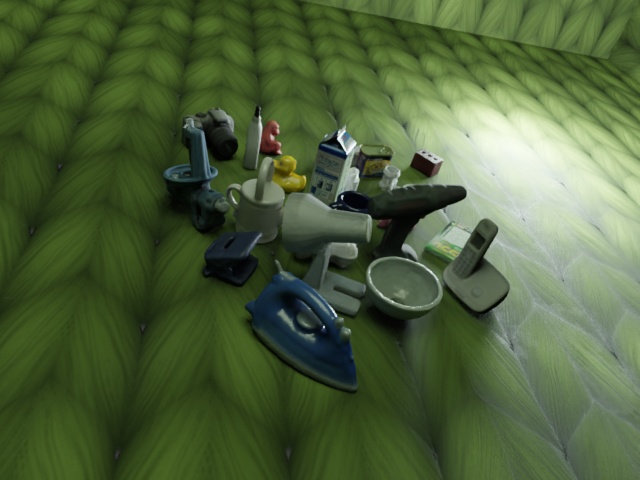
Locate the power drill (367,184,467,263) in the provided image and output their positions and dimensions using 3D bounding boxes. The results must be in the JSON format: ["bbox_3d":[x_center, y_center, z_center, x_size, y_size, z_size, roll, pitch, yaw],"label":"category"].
[{"bbox_3d":[0.208,-0.040,1.318,0.230,0.208,0.075,-1,39,-21],"label":"power drill"}]

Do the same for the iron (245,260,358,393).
[{"bbox_3d":[-0.014,0.151,1.043,0.257,0.141,0.119,36,41,25],"label":"iron"}]

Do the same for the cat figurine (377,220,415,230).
[{"bbox_3d":[0.217,-0.083,1.454,0.128,0.118,0.067,-22,50,-39],"label":"cat figurine"}]

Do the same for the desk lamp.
[{"bbox_3d":[0.014,0.019,1.165,0.203,0.213,0.118,19,36,5],"label":"desk lamp"}]

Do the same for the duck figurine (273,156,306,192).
[{"bbox_3d":[-0.084,-0.178,1.497,0.104,0.086,0.077,14,36,-1],"label":"duck figurine"}]

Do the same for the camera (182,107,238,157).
[{"bbox_3d":[-0.289,-0.292,1.561,0.143,0.101,0.136,-10,43,-30],"label":"camera"}]

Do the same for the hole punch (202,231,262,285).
[{"bbox_3d":[-0.183,0.025,1.190,0.101,0.091,0.109,20,37,7],"label":"hole punch"}]

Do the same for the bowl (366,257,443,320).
[{"bbox_3d":[0.169,0.114,1.213,0.167,0.075,0.167,10,37,-7],"label":"bowl"}]

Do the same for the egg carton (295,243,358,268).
[{"bbox_3d":[0.012,0.005,1.305,0.150,0.069,0.107,11,36,-6],"label":"egg carton"}]

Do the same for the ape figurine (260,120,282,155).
[{"bbox_3d":[-0.140,-0.296,1.627,0.076,0.092,0.077,7,37,-10],"label":"ape figurine"}]

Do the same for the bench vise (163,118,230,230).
[{"bbox_3d":[-0.260,-0.148,1.282,0.207,0.220,0.122,28,38,17],"label":"bench vise"}]

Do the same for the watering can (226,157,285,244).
[{"bbox_3d":[-0.122,-0.095,1.283,0.173,0.194,0.100,4,38,-15],"label":"watering can"}]

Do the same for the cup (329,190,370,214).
[{"bbox_3d":[0.066,-0.057,1.384,0.118,0.095,0.091,-9,43,-30],"label":"cup"}]

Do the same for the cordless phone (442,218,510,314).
[{"bbox_3d":[0.362,0.057,1.265,0.094,0.185,0.147,-13,45,-33],"label":"cordless phone"}]

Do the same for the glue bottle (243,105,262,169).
[{"bbox_3d":[-0.175,-0.278,1.523,0.037,0.173,0.078,6,37,-12],"label":"glue bottle"}]
